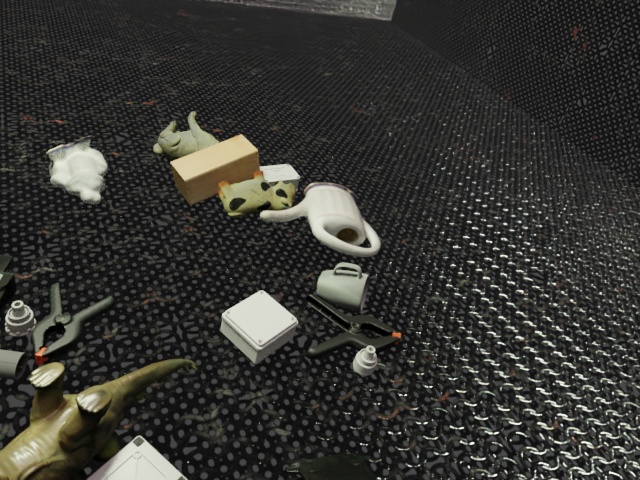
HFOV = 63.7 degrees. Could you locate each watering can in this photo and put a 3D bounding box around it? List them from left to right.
[{"bbox_3d":[0.004,-0.065,1.291,0.346,0.102,0.230,20,34,-26],"label":"watering can"}]

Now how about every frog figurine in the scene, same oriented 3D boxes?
[{"bbox_3d":[-0.574,-0.153,1.249,0.159,0.121,0.139,61,35,-1],"label":"frog figurine"}]
